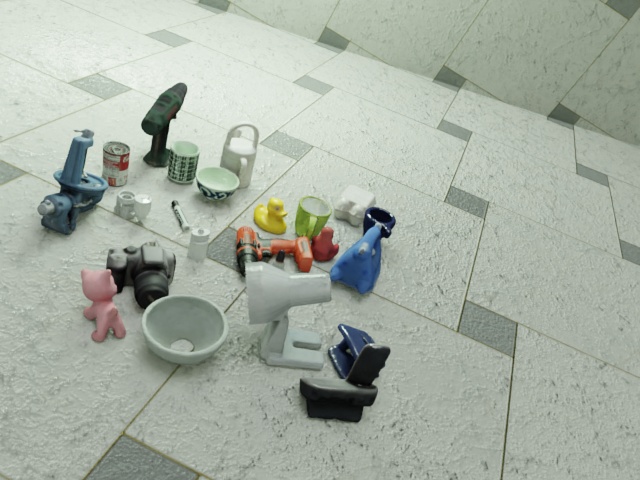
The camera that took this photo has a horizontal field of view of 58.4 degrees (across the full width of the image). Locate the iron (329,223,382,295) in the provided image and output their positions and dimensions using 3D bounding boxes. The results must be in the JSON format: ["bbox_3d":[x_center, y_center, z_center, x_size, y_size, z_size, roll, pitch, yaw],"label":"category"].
[{"bbox_3d":[0.119,0.025,1.480,0.118,0.141,0.259,24,34,8],"label":"iron"}]

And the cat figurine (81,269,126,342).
[{"bbox_3d":[-0.420,0.113,1.111,0.067,0.118,0.127,-11,44,-37],"label":"cat figurine"}]

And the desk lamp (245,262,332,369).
[{"bbox_3d":[-0.069,0.145,1.153,0.203,0.213,0.117,9,35,-15],"label":"desk lamp"}]

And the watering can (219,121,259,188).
[{"bbox_3d":[-0.237,-0.262,1.664,0.101,0.194,0.172,-14,46,-39],"label":"watering can"}]

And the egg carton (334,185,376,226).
[{"bbox_3d":[0.105,-0.107,1.725,0.107,0.069,0.150,25,34,8],"label":"egg carton"}]

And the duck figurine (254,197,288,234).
[{"bbox_3d":[-0.129,-0.077,1.552,0.104,0.086,0.078,35,37,22],"label":"duck figurine"}]

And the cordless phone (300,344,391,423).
[{"bbox_3d":[0.048,0.252,1.084,0.148,0.185,0.094,7,36,-18],"label":"cordless phone"}]

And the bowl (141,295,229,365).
[{"bbox_3d":[-0.266,0.187,1.121,0.167,0.075,0.167,13,34,-9],"label":"bowl"}]

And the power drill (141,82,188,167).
[{"bbox_3d":[-0.446,-0.326,1.639,0.075,0.208,0.229,18,34,-1],"label":"power drill"}]

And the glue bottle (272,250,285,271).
[{"bbox_3d":[-0.100,0.091,1.250,0.078,0.173,0.037,29,35,15],"label":"glue bottle"}]

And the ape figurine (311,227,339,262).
[{"bbox_3d":[0.014,0.005,1.500,0.077,0.092,0.076,31,36,18],"label":"ape figurine"}]

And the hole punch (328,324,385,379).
[{"bbox_3d":[0.083,0.233,1.213,0.101,0.091,0.108,-2,39,-28],"label":"hole punch"}]

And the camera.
[{"bbox_3d":[-0.373,0.074,1.205,0.143,0.101,0.136,3,37,-23],"label":"camera"}]

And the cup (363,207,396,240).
[{"bbox_3d":[0.163,-0.024,1.613,0.092,0.095,0.117,1,38,-25],"label":"cup"}]

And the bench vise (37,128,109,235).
[{"bbox_3d":[-0.552,-0.132,1.302,0.122,0.220,0.207,11,35,-12],"label":"bench vise"}]
